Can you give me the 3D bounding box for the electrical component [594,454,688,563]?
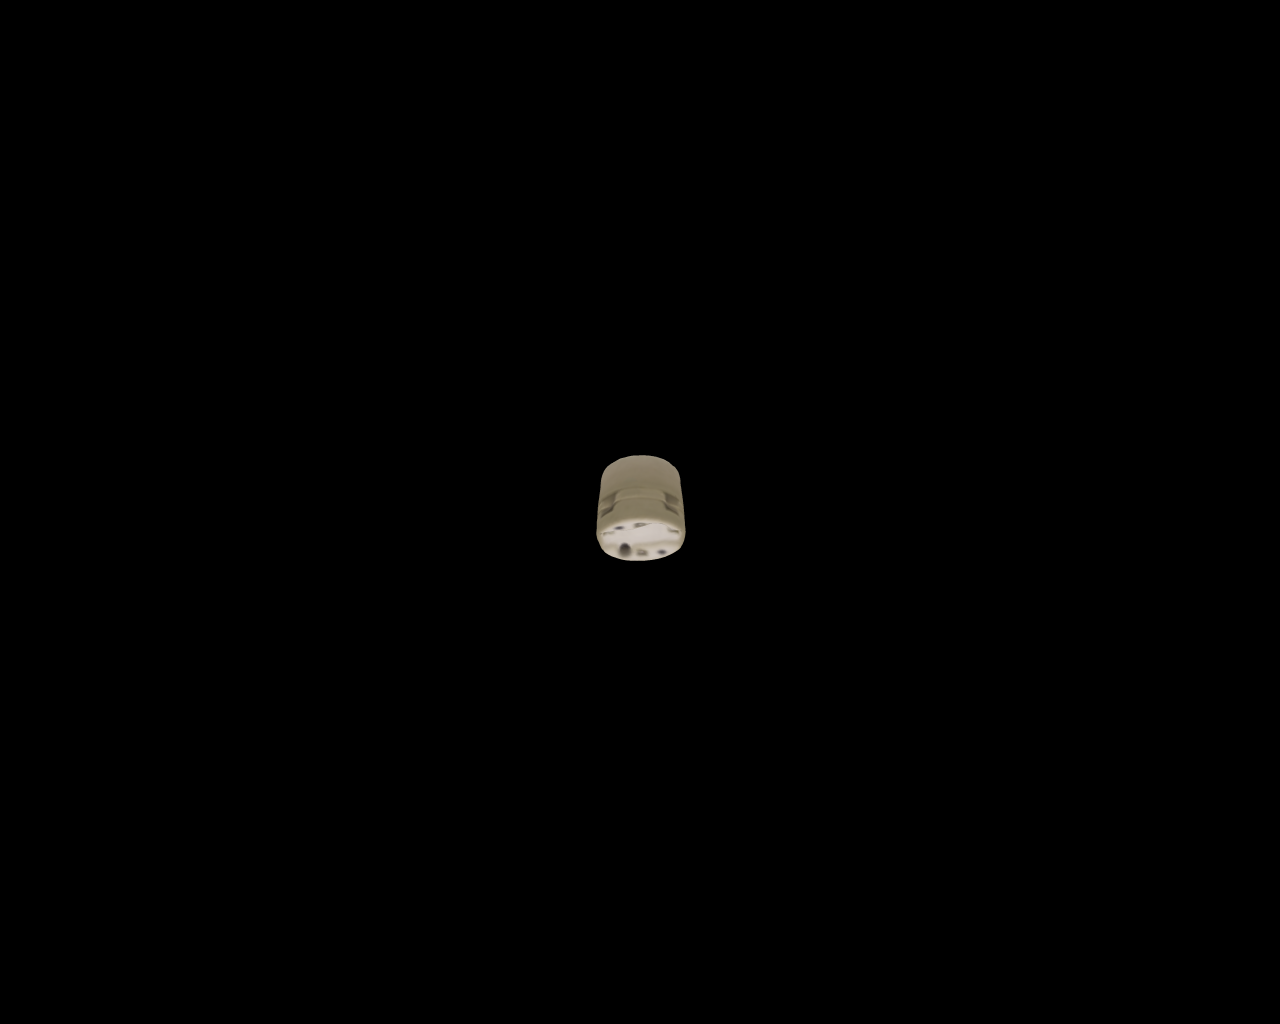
[{"bbox_3d":[0.001,-0.003,0.650,0.055,0.047,0.055,0,-31,0],"label":"electrical component"}]
